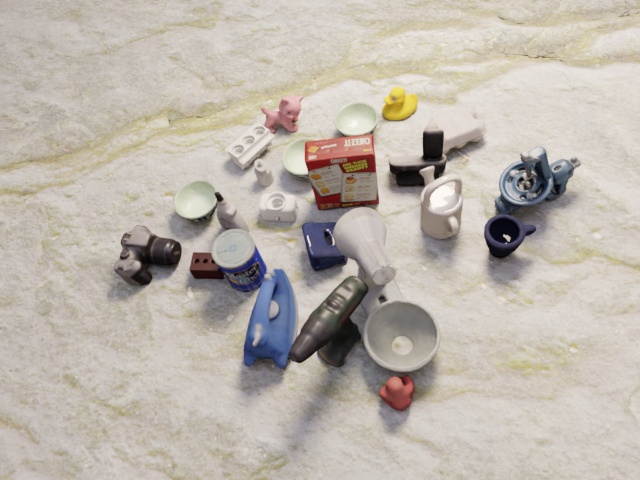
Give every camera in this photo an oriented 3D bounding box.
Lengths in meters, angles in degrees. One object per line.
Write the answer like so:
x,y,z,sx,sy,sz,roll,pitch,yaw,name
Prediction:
-0.432,0.035,1.449,0.136,0.101,0.143,7,62,13,camera

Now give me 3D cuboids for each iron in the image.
-0.117,0.154,1.308,0.118,0.142,0.258,0,61,9,iron

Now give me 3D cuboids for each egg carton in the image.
0.359,-0.293,1.524,0.150,0.069,0.107,-23,60,-4,egg carton

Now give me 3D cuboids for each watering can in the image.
0.283,-0.096,1.354,0.101,0.194,0.172,-39,62,-13,watering can

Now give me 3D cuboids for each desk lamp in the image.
0.120,0.058,1.282,0.118,0.214,0.203,-23,60,-4,desk lamp

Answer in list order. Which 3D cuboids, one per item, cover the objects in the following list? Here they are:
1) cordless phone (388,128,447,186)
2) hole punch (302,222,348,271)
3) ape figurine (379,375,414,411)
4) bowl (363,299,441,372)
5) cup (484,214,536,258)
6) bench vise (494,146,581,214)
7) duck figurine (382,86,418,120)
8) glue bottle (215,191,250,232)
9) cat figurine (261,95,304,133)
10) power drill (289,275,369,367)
0.244,-0.222,1.436,0.147,0.185,0.094,-5,60,7,cordless phone
0.013,0.005,1.400,0.101,0.091,0.108,-16,60,0,hole punch
0.161,0.314,1.202,0.077,0.092,0.076,-9,60,4,ape figurine
0.180,0.219,1.263,0.167,0.075,0.167,-4,60,7,bowl
0.437,-0.002,1.334,0.117,0.095,0.091,-10,60,4,cup
0.509,-0.166,1.342,0.207,0.220,0.121,-39,62,-13,bench vise
0.221,-0.390,1.591,0.104,0.086,0.077,-20,60,-2,duck figurine
-0.231,-0.069,1.433,0.078,0.173,0.037,23,67,21,glue bottle
-0.103,-0.364,1.610,0.127,0.118,0.067,-4,60,7,cat figurine
0.027,0.194,1.224,0.075,0.209,0.230,28,69,22,power drill
